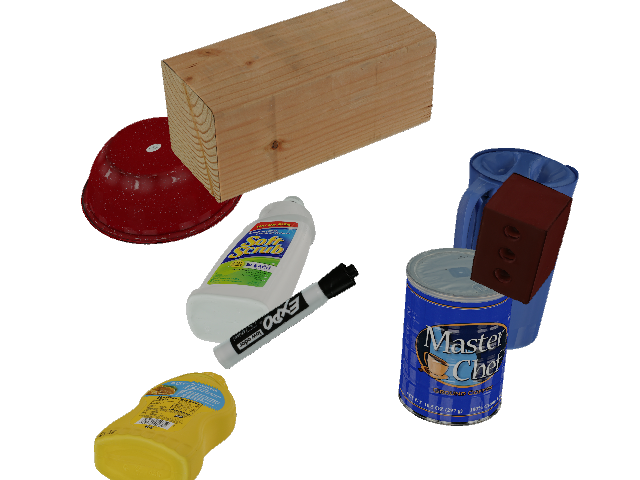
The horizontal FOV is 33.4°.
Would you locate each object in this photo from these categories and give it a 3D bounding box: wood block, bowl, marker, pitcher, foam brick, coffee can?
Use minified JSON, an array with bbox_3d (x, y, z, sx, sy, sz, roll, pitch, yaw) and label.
[{"bbox_3d":[-0.015,-0.122,0.878,0.205,0.091,0.090,-23,46,-23],"label":"wood block"},{"bbox_3d":[-0.155,-0.070,1.022,0.162,0.055,0.162,-4,43,3],"label":"bowl"},{"bbox_3d":[-0.024,0.054,0.778,0.121,0.020,0.020,-34,-5,8],"label":"marker"},{"bbox_3d":[0.233,0.015,1.353,0.149,0.243,0.145,5,25,0],"label":"pitcher"},{"bbox_3d":[0.155,-0.001,0.828,0.053,0.078,0.051,25,45,24],"label":"foam brick"},{"bbox_3d":[0.130,0.091,1.027,0.103,0.140,0.103,1,25,-1],"label":"coffee can"}]

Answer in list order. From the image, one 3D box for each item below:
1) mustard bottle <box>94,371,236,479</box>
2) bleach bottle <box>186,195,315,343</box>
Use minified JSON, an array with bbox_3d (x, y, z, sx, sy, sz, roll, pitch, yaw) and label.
[{"bbox_3d":[-0.136,0.175,1.041,0.096,0.058,0.191,6,18,16],"label":"mustard bottle"},{"bbox_3d":[-0.070,0.021,1.255,0.103,0.068,0.250,4,33,13],"label":"bleach bottle"}]
